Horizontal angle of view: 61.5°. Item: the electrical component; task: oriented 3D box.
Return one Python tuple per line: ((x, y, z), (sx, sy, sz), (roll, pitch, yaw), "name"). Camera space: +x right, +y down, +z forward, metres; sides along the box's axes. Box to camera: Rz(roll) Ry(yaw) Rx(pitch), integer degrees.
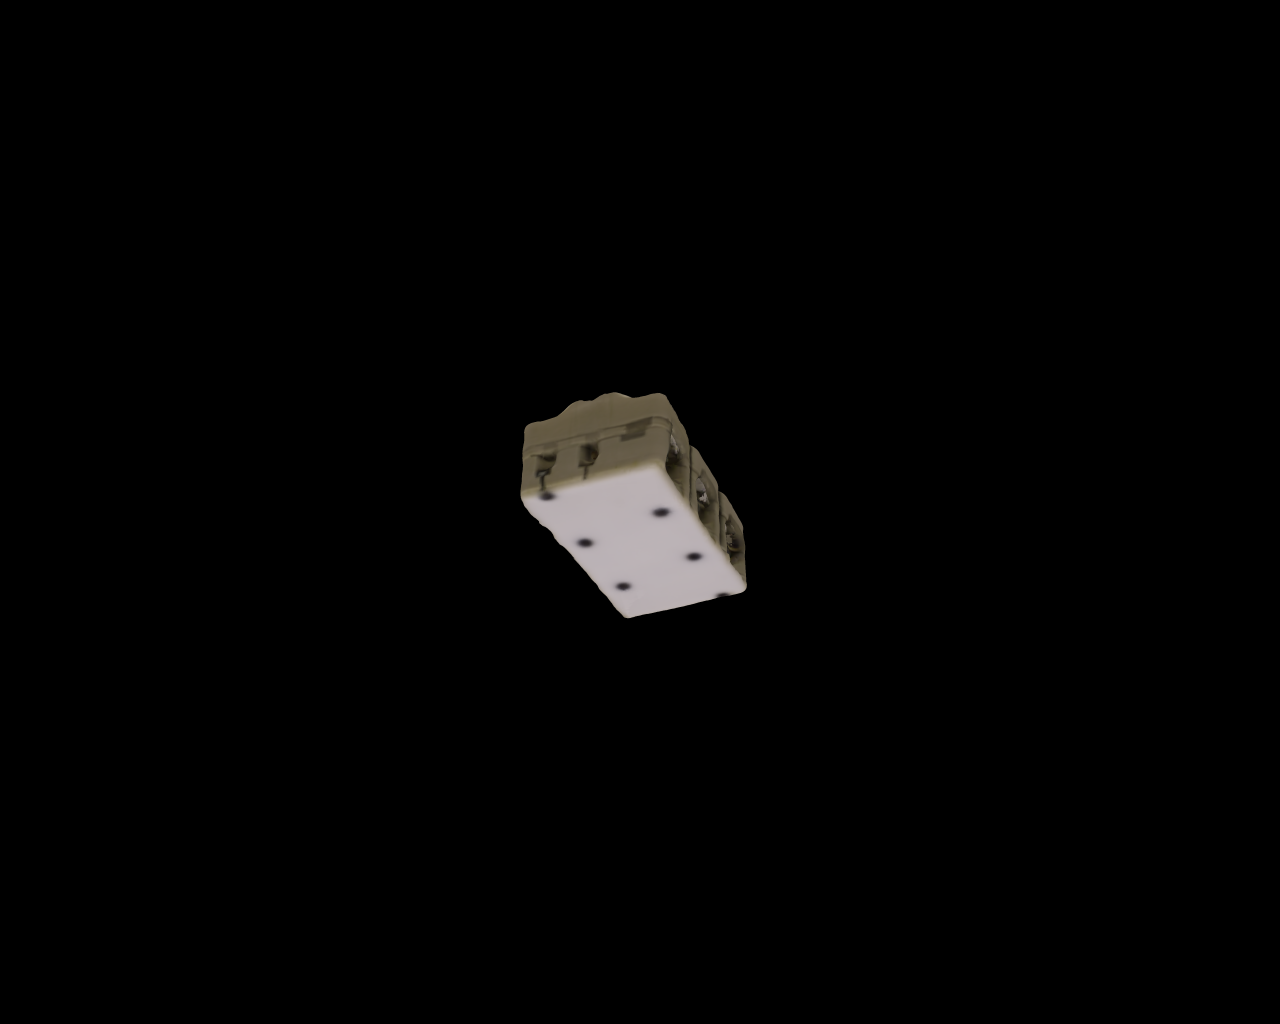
((0.001, -0.003, 0.650), (0.089, 0.062, 0.150), (-13, -38, 18), "electrical component")
